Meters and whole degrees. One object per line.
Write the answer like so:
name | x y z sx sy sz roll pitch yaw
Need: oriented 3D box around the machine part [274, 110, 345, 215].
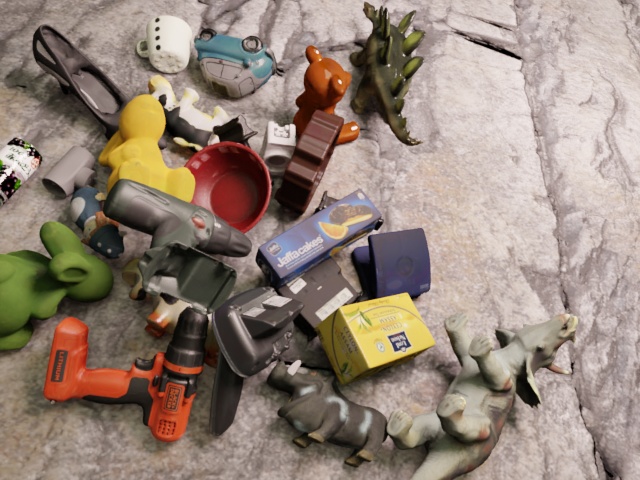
machine part | -0.017 -0.134 0.916 0.056 0.179 0.179 25 57 0

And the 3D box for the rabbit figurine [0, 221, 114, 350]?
rabbit figurine | -0.367 0.048 0.728 0.170 0.159 0.121 -9 53 -38

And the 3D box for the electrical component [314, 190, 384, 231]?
electrical component | 0.047 -0.032 0.932 0.119 0.074 0.048 24 57 -6

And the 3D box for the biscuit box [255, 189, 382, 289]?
biscuit box | -0.002 -0.003 0.829 0.203 0.059 0.063 -31 76 -24

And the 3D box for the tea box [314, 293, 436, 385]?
tea box | 0.086 0.144 0.808 0.169 0.068 0.098 -6 60 -48

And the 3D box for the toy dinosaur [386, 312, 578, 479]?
toy dinosaur | 0.224 0.254 0.790 0.405 0.131 0.192 -49 113 -19

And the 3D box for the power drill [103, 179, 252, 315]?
power drill | -0.167 0.007 0.711 0.232 0.086 0.207 28 20 -30

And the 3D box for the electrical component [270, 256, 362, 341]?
electrical component | -0.017 0.076 0.858 0.115 0.058 0.134 -34 74 -32

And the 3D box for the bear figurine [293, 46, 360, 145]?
bear figurine | 0.017 -0.261 0.983 0.132 0.195 0.120 -28 69 -30

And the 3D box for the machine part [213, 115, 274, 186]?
machine part | -0.129 -0.141 0.923 0.039 0.084 0.138 -44 115 -52

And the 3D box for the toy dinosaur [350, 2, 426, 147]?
toy dinosaur | 0.133 -0.329 1.058 0.105 0.198 0.471 0 59 -14

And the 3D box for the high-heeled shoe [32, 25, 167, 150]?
high-heeled shoe | -0.359 -0.251 0.892 0.249 0.145 0.086 28 58 2

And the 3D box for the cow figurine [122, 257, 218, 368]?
cow figurine | -0.198 0.085 0.781 0.195 0.085 0.127 30 55 -2

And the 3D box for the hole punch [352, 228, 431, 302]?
hole punch | 0.127 0.043 0.905 0.142 0.092 0.116 -7 67 -25

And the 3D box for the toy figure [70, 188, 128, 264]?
toy figure | -0.330 -0.023 0.795 0.058 0.064 0.155 -12 39 -30

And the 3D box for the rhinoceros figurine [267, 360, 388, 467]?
rhinoceros figurine | 0.010 0.240 0.761 0.190 0.073 0.112 29 58 0

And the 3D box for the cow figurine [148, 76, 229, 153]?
cow figurine | -0.252 -0.219 0.956 0.167 0.068 0.098 32 62 4

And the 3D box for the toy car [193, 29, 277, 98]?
toy car | -0.169 -0.327 1.024 0.162 0.109 0.103 14 75 1

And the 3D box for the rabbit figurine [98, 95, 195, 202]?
rabbit figurine | -0.276 -0.136 0.845 0.122 0.162 0.173 -2 91 -36

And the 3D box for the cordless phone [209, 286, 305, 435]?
cordless phone | -0.096 0.166 0.738 0.089 0.184 0.146 17 13 17
